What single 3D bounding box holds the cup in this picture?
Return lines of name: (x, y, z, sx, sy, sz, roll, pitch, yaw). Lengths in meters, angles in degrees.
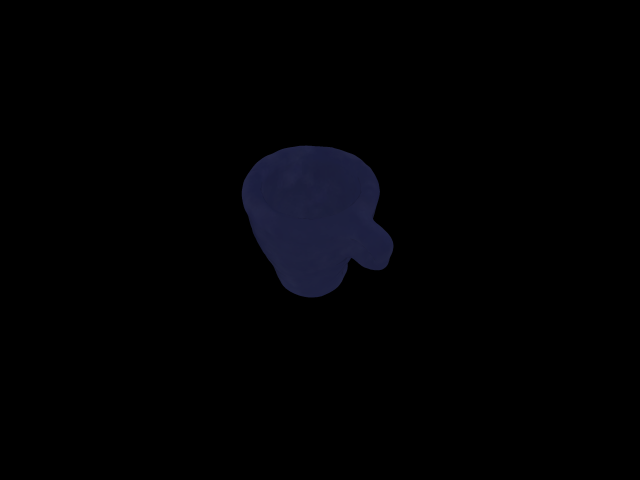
cup: (0.004, 0.001, 0.400, 0.092, 0.095, 0.117, -33, 54, -29)
